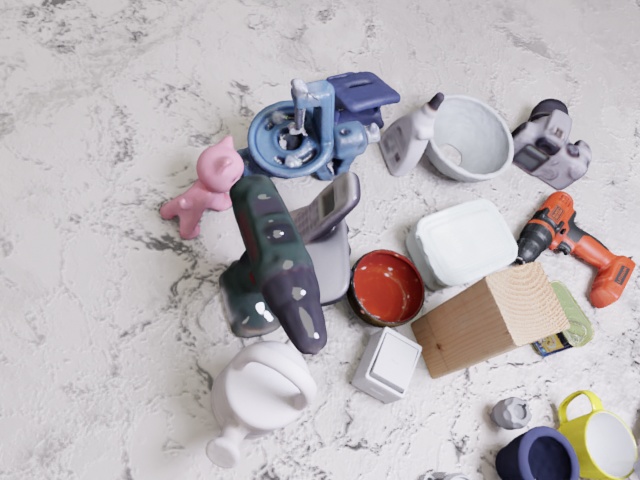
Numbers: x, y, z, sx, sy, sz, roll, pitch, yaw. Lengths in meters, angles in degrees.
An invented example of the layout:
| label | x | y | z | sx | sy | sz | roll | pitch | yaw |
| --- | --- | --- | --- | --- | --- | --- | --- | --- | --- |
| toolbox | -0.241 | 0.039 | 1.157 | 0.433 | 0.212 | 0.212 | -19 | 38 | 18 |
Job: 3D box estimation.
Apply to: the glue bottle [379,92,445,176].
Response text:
| label | x | y | z | sx | sy | sz | roll | pitch | yaw |
| --- | --- | --- | --- | --- | --- | --- | --- | --- | --- |
| glue bottle | 0.148 | -0.172 | 0.889 | 0.037 | 0.173 | 0.078 | -10 | 70 | -23 |

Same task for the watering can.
| label | x | y | z | sx | sy | sz | roll | pitch | yaw |
| --- | --- | --- | --- | --- | --- | --- | --- | --- | --- |
| watering can | -0.063 | 0.173 | 0.648 | 0.101 | 0.194 | 0.173 | 17 | 63 | -11 |

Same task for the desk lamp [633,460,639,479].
| label | x | y | z | sx | sy | sz | roll | pitch | yaw |
| --- | --- | --- | --- | --- | --- | --- | --- | --- | --- |
| desk lamp | 0.456 | 0.366 | 0.735 | 0.118 | 0.213 | 0.203 | 5 | 65 | -17 |

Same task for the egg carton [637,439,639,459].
| label | x | y | z | sx | sy | sz | roll | pitch | yaw |
| --- | --- | --- | --- | --- | --- | --- | --- | --- | --- |
| egg carton | 0.544 | 0.304 | 0.876 | 0.107 | 0.069 | 0.150 | 38 | 60 | 0 |

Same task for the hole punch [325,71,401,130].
| label | x | y | z | sx | sy | sz | roll | pitch | yaw |
| --- | --- | --- | --- | --- | --- | --- | --- | --- | --- |
| hole punch | 0.059 | -0.234 | 0.932 | 0.109 | 0.091 | 0.101 | -19 | 74 | -25 |

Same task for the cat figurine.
| label | x | y | z | sx | sy | sz | roll | pitch | yaw |
| --- | --- | --- | --- | --- | --- | --- | --- | --- | --- |
| cat figurine | -0.151 | -0.077 | 0.772 | 0.067 | 0.117 | 0.128 | 40 | 60 | 2 |

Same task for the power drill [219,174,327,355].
| label | x | y | z | sx | sy | sz | roll | pitch | yaw |
| --- | --- | --- | --- | --- | --- | --- | --- | --- | --- |
| power drill | -0.063 | 0.048 | 0.696 | 0.076 | 0.208 | 0.229 | -12 | 71 | -23 |

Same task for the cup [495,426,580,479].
| label | x | y | z | sx | sy | sz | roll | pitch | yaw |
| --- | --- | --- | --- | --- | --- | --- | --- | --- | --- |
| cup | 0.279 | 0.314 | 0.763 | 0.092 | 0.095 | 0.118 | 19 | 62 | -10 |

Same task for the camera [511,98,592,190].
| label | x | y | z | sx | sy | sz | roll | pitch | yaw |
| --- | --- | --- | --- | --- | --- | --- | --- | --- | --- |
| camera | 0.424 | -0.188 | 1.036 | 0.143 | 0.100 | 0.137 | 31 | 61 | -4 |

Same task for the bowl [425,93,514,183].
| label | x | y | z | sx | sy | sz | roll | pitch | yaw |
| --- | --- | --- | --- | --- | --- | --- | --- | --- | --- |
| bowl | 0.238 | -0.161 | 0.973 | 0.168 | 0.074 | 0.167 | 8 | 65 | -16 |

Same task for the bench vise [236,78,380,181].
| label | x | y | z | sx | sy | sz | roll | pitch | yaw |
| --- | --- | --- | --- | --- | --- | --- | --- | --- | --- |
| bench vise | -0.007 | -0.165 | 0.804 | 0.208 | 0.219 | 0.121 | -28 | 78 | -28 |

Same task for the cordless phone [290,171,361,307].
| label | x | y | z | sx | sy | sz | roll | pitch | yaw |
| --- | --- | --- | --- | --- | --- | --- | --- | --- | --- |
| cordless phone | 0.007 | 0.003 | 0.754 | 0.094 | 0.185 | 0.147 | 1 | 67 | -19 |
